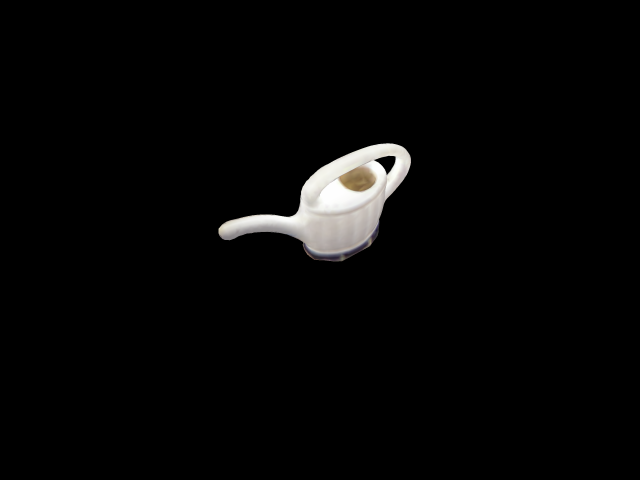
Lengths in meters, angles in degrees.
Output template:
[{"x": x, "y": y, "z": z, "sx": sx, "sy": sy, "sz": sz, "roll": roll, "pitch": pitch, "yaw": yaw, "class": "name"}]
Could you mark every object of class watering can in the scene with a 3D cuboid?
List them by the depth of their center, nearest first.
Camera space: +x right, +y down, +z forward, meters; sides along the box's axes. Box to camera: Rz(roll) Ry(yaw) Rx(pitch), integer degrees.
[{"x": 0.003, "y": -0.043, "z": 0.850, "sx": 0.350, "sy": 0.106, "sz": 0.219, "roll": -27, "pitch": -30, "yaw": -18, "class": "watering can"}]
